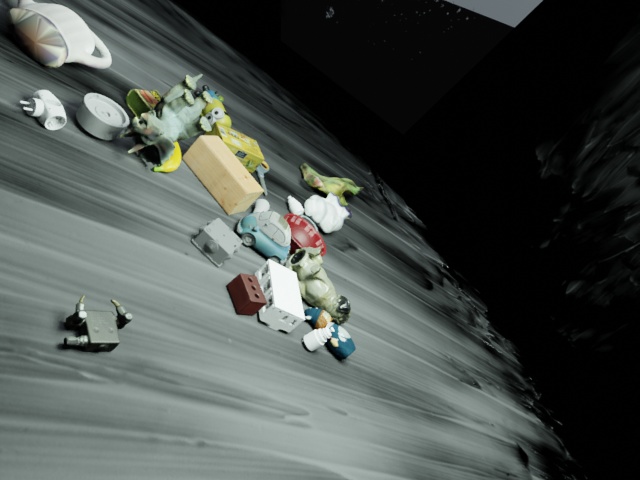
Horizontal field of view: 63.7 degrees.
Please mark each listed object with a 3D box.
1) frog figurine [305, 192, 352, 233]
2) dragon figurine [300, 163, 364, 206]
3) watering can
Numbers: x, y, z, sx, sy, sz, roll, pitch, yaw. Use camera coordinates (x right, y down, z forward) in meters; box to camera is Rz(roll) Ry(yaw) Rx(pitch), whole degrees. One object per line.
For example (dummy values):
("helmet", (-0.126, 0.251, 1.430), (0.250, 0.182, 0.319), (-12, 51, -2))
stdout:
("frog figurine", (0.005, -0.085, 1.680), (0.161, 0.121, 0.138), (-17, 78, -45))
("dragon figurine", (0.035, -0.224, 1.960), (0.243, 0.121, 0.414), (38, 15, 1))
("watering can", (-0.679, -0.539, 1.262), (0.345, 0.102, 0.229), (40, 25, -14))
